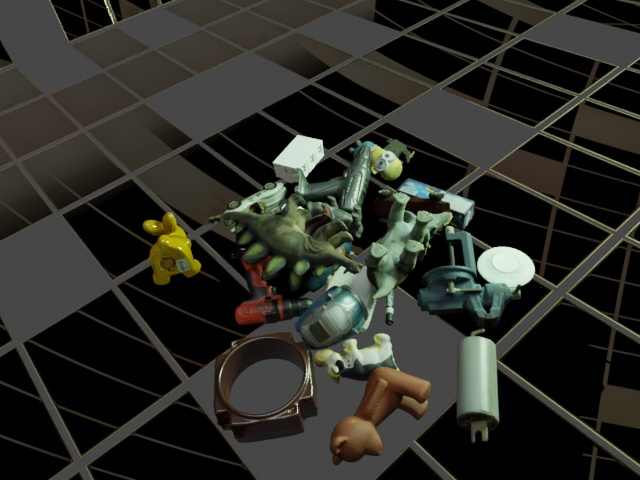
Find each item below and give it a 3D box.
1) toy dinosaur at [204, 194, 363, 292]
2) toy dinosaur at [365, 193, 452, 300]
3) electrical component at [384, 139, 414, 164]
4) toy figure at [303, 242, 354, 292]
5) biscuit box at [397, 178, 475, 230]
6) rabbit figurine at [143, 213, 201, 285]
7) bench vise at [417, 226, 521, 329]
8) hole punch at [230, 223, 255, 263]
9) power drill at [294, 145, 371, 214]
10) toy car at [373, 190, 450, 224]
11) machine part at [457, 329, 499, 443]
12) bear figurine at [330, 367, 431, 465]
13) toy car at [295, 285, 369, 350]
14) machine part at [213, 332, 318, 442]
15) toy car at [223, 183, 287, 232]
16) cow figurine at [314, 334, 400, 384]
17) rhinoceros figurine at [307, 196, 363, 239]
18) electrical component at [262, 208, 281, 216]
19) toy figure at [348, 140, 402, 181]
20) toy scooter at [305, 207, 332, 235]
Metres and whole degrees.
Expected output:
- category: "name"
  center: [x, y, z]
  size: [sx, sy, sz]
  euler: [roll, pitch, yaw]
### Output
- category: "toy dinosaur"
  center: [-0.089, -0.004, 1.235]
  size: [0.472, 0.105, 0.198]
  euler: [26, 70, 40]
- category: "toy dinosaur"
  center: [0.171, 0.037, 1.217]
  size: [0.131, 0.192, 0.405]
  euler: [23, 49, 19]
- category: "electrical component"
  center: [0.233, -0.264, 1.620]
  size: [0.078, 0.045, 0.102]
  euler: [-46, 52, -9]
- category: "toy figure"
  center: [0.020, 0.053, 1.245]
  size: [0.064, 0.058, 0.154]
  euler: [43, 78, -6]
- category: "biscuit box"
  center: [0.303, -0.096, 1.425]
  size: [0.203, 0.062, 0.059]
  euler: [25, 54, 30]
- category: "rabbit figurine"
  center: [-0.392, 0.012, 1.387]
  size: [0.122, 0.162, 0.173]
  euler: [-22, 27, 4]
- category: "bench vise"
  center: [0.325, 0.074, 1.199]
  size: [0.224, 0.128, 0.240]
  euler: [-11, 59, 21]
- category: "hole punch"
  center: [-0.158, 0.003, 1.393]
  size: [0.142, 0.092, 0.115]
  euler: [-3, 85, 1]
- category: "power drill"
  center: [0.037, -0.165, 1.506]
  size: [0.207, 0.086, 0.232]
  euler: [2, 63, 9]
- category: "toy car"
  center: [0.236, -0.084, 1.390]
  size: [0.202, 0.089, 0.053]
  euler: [3, 18, 23]
- category: "machine part"
  center: [0.304, 0.276, 1.042]
  size: [0.079, 0.079, 0.243]
  euler: [2, 46, 11]
- category: "bear figurine"
  center: [0.106, 0.334, 0.986]
  size: [0.132, 0.120, 0.196]
  euler: [21, 53, 22]
- category: "toy car"
  center: [0.014, 0.172, 1.130]
  size: [0.162, 0.109, 0.103]
  euler: [-35, -3, 16]
- category: "machine part"
  center: [-0.110, 0.292, 1.086]
  size: [0.202, 0.087, 0.201]
  euler: [-10, 45, 1]
- category: "toy car"
  center: [-0.177, -0.093, 1.492]
  size: [0.202, 0.073, 0.056]
  euler: [-30, 45, -19]
- category: "cow figurine"
  center: [0.074, 0.257, 1.107]
  size: [0.167, 0.068, 0.098]
  euler: [-12, 55, 0]
- category: "rhinoceros figurine"
  center: [0.020, -0.052, 1.402]
  size: [0.190, 0.112, 0.073]
  euler: [12, 30, 4]
- category: "electrical component"
  center: [-0.141, -0.049, 1.467]
  size: [0.094, 0.021, 0.063]
  euler: [-28, 62, -11]
- category: "toy figure"
  center: [0.166, -0.236, 1.575]
  size: [0.089, 0.082, 0.180]
  euler: [13, 16, -42]
- category: "toy scooter"
  center: [-0.003, -0.004, 1.327]
  size: [0.135, 0.075, 0.184]
  euler: [-43, 65, 6]
